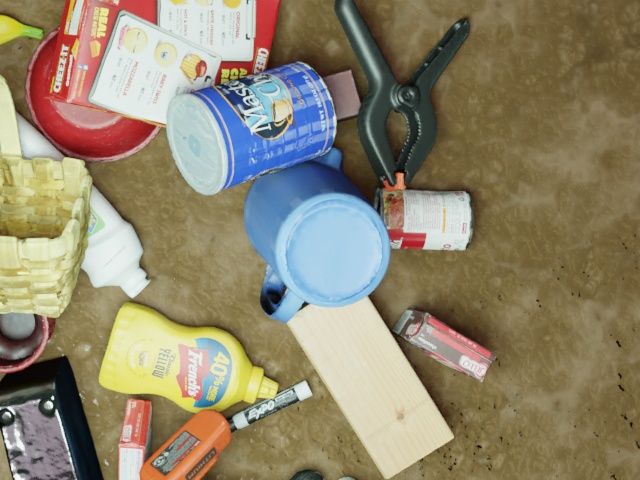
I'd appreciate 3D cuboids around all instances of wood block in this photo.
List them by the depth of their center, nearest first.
[{"bbox_3d":[0.050,0.145,1.173,0.091,0.090,0.206,-32,95,-2],"label":"wood block"}]

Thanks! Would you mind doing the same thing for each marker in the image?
[{"bbox_3d":[-0.067,0.193,1.204,0.121,0.020,0.020,-25,95,-2],"label":"marker"}]

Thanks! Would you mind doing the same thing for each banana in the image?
[{"bbox_3d":[-0.390,-0.177,1.148,0.069,0.037,0.198,44,91,-5],"label":"banana"}]

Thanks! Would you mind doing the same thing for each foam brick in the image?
[{"bbox_3d":[0.003,-0.150,1.167,0.078,0.053,0.051,-16,95,-2],"label":"foam brick"}]

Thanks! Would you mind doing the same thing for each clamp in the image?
[{"bbox_3d":[0.094,-0.158,1.151,0.164,0.036,0.210,-2,88,-25],"label":"clamp"}]

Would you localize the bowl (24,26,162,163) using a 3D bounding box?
[{"bbox_3d":[-0.242,-0.164,1.150,0.162,0.055,0.162,0,94,-3],"label":"bowl"}]

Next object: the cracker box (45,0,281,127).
[{"bbox_3d":[-0.159,-0.200,1.099,0.213,0.072,0.164,9,95,-37],"label":"cracker box"}]

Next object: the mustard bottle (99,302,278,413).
[{"bbox_3d":[-0.139,0.140,1.176,0.191,0.058,0.096,17,95,-5],"label":"mustard bottle"}]

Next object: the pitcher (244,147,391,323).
[{"bbox_3d":[-0.007,0.001,1.082,0.145,0.243,0.149,-20,102,-4],"label":"pitcher"}]

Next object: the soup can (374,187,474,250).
[{"bbox_3d":[0.112,-0.023,1.176,0.102,0.068,0.068,2,94,-4],"label":"soup can"}]

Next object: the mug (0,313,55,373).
[{"bbox_3d":[-0.337,0.101,1.149,0.093,0.081,0.117,26,92,-5],"label":"mug"}]

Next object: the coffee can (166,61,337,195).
[{"bbox_3d":[-0.069,-0.114,1.074,0.140,0.103,0.103,-22,96,-31],"label":"coffee can"}]

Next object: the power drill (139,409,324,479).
[{"bbox_3d":[-0.090,0.269,1.126,0.184,0.057,0.187,-43,121,-24],"label":"power drill"}]

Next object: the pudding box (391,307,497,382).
[{"bbox_3d":[0.133,0.113,1.163,0.090,0.113,0.039,32,88,-5],"label":"pudding box"}]

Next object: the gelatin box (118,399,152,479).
[{"bbox_3d":[-0.201,0.229,1.155,0.030,0.073,0.089,4,123,-4],"label":"gelatin box"}]

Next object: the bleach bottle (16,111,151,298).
[{"bbox_3d":[-0.288,-0.029,1.154,0.102,0.068,0.251,-44,98,2],"label":"bleach bottle"}]
